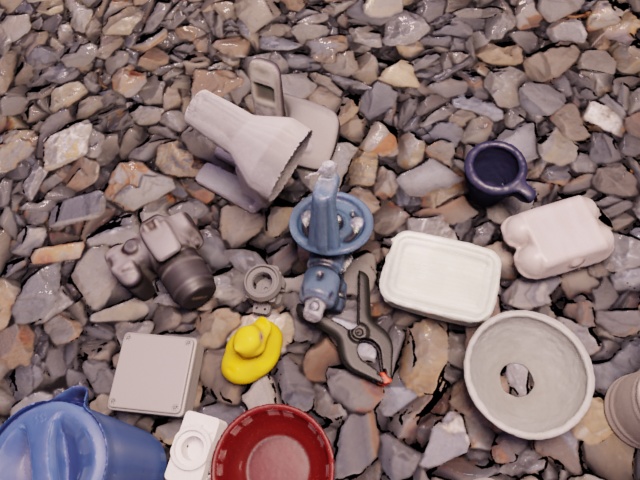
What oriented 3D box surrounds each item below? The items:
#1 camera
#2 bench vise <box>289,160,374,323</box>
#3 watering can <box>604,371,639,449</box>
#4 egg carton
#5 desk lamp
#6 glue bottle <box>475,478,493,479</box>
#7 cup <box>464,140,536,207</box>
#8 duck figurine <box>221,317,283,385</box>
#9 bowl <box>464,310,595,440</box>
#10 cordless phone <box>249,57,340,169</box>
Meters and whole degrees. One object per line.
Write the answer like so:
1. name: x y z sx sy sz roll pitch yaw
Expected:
1. camera: -0.230 0.041 0.860 0.143 0.101 0.136 -34 68 -10
2. bench vise: 0.019 0.001 0.792 0.121 0.220 0.207 -8 66 1
3. watering can: 0.427 0.189 0.694 0.101 0.194 0.172 -17 67 -2
4. egg carton: 0.351 -0.002 0.849 0.150 0.069 0.107 -18 67 -3
5. desk lamp: -0.110 -0.126 0.860 0.203 0.214 0.118 27 72 15
6. glue bottle: 0.205 0.319 0.667 0.037 0.173 0.078 -9 66 1
7. cup: 0.272 -0.084 0.876 0.117 0.095 0.092 41 76 19
8. duck figurine: -0.101 0.152 0.810 0.077 0.086 0.105 36 74 18
9. bowl: 0.273 0.185 0.773 0.167 0.075 0.167 -2 67 4
10. cordless phone: -0.044 -0.201 0.902 0.147 0.185 0.094 17 69 12
